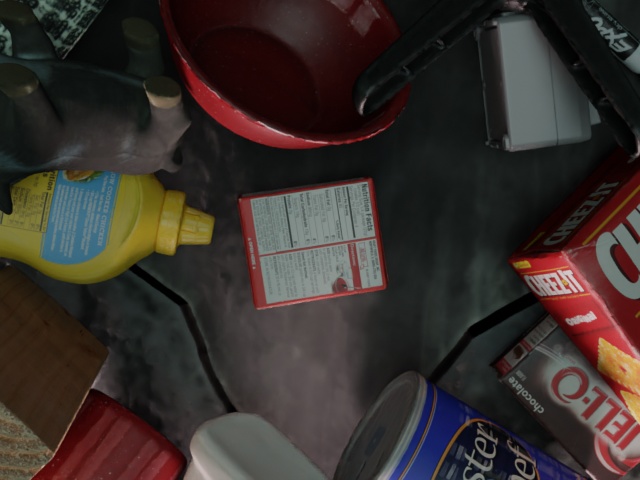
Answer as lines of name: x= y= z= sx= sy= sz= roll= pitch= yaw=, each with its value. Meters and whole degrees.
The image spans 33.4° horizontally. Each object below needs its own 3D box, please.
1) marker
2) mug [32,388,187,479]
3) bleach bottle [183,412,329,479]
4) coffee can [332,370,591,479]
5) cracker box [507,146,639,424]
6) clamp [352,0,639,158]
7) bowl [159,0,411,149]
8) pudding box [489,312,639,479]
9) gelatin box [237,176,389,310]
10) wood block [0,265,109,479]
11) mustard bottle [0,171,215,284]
marker: x=0.187 y=-0.134 z=0.688 sx=0.121 sy=0.020 sz=0.020 roll=40 pitch=94 yaw=-8
mug: x=-0.133 y=0.154 z=0.674 sx=0.081 sy=0.093 sz=0.117 roll=-53 pitch=140 yaw=-18
bleach bottle: x=-0.078 y=0.239 z=0.685 sx=0.103 sy=0.067 sz=0.251 roll=39 pitch=115 yaw=28
coffee can: x=0.091 y=0.162 z=0.681 sx=0.140 sy=0.103 sz=0.103 roll=32 pitch=95 yaw=-7
cracker box: x=0.247 y=0.038 z=0.664 sx=0.164 sy=0.072 sz=0.213 roll=-43 pitch=99 yaw=-19
clamp: x=0.105 y=-0.147 z=0.617 sx=0.164 sy=0.036 sz=0.210 roll=3 pitch=69 yaw=2
bowl: x=-0.028 y=-0.110 z=0.635 sx=0.162 sy=0.162 sz=0.055 roll=34 pitch=139 yaw=-7
pudding box: x=0.183 y=0.096 z=0.710 sx=0.090 sy=0.039 sz=0.113 roll=-44 pitch=98 yaw=3
gelatin box: x=-0.004 y=0.001 z=0.690 sx=0.089 sy=0.030 sz=0.073 roll=-9 pitch=97 yaw=-3
wood block: x=-0.193 y=0.089 z=0.601 sx=0.090 sy=0.206 sz=0.091 roll=44 pitch=93 yaw=-8
mustard bottle: x=-0.161 y=-0.024 z=0.661 sx=0.191 sy=0.058 sz=0.096 roll=11 pitch=81 yaw=-5
